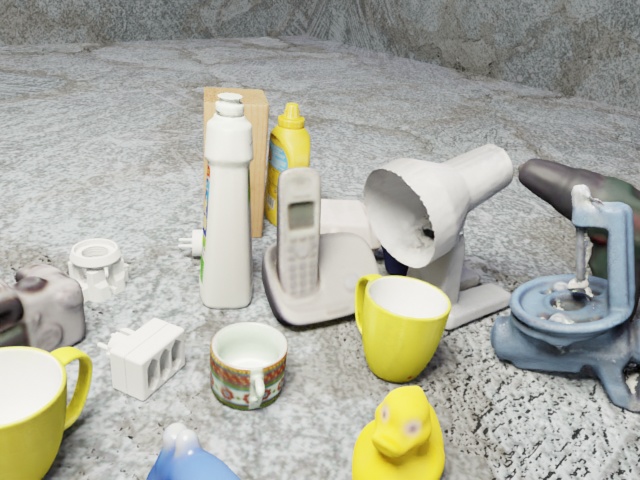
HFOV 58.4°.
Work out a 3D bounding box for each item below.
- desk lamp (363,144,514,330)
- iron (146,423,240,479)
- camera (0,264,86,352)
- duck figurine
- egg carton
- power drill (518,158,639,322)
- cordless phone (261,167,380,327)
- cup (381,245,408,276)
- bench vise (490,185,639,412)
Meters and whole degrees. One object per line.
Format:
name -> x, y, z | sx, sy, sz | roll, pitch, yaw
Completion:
desk lamp -> 0.150, -0.007, 0.694 | 0.204, 0.214, 0.117 | -13, 32, -33
iron -> -0.057, 0.191, 0.337 | 0.119, 0.141, 0.257 | -13, 32, -33
camera -> -0.334, 0.067, 0.571 | 0.136, 0.101, 0.143 | 20, 30, 26
duck figurine -> 0.071, 0.161, 0.485 | 0.077, 0.086, 0.105 | 21, 30, 27
egg carton -> 0.014, -0.014, 0.841 | 0.150, 0.069, 0.107 | 2, 27, -8
power drill -> 0.325, 0.026, 0.671 | 0.229, 0.208, 0.076 | 17, 29, 22
cordless phone -> 0.006, 0.002, 0.677 | 0.148, 0.185, 0.093 | -11, 31, -30
cup -> 0.134, 0.003, 0.803 | 0.118, 0.095, 0.091 | 1, 27, -11
bench vise -> 0.301, 0.055, 0.596 | 0.207, 0.220, 0.121 | 7, 27, 2
